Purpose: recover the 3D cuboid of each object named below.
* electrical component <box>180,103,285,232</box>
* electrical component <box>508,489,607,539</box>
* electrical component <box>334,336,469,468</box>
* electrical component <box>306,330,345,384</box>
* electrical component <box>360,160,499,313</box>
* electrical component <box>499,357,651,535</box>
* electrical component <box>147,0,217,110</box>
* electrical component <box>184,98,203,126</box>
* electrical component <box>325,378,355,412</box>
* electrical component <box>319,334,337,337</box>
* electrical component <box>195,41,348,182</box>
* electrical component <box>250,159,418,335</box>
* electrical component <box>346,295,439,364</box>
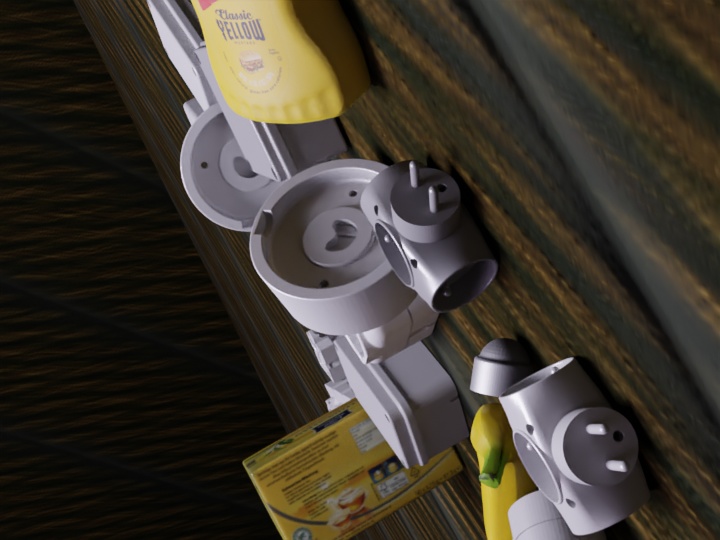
[{"bbox_3d":[-0.092,-0.089,0.873,0.108,0.108,0.060,65,175,-16],"label":"electrical component"},{"bbox_3d":[0.119,0.166,0.660,0.138,0.052,0.073,75,-174,-51],"label":"electrical component"},{"bbox_3d":[0.032,0.095,0.874,0.113,0.057,0.078,50,165,47],"label":"electrical component"},{"bbox_3d":[-0.014,0.072,1.039,0.048,0.055,0.066,47,162,54],"label":"electrical component"},{"bbox_3d":[0.035,-0.028,0.578,0.077,0.044,0.079,56,168,29],"label":"electrical component"},{"bbox_3d":[0.108,0.085,0.518,0.077,0.044,0.079,61,169,3],"label":"electrical component"},{"bbox_3d":[-0.127,-0.188,0.907,0.113,0.057,0.078,56,168,31],"label":"electrical component"},{"bbox_3d":[-0.118,-0.124,1.017,0.061,0.062,0.096,48,163,51],"label":"electrical component"},{"bbox_3d":[0.016,0.150,1.079,0.089,0.062,0.150,63,170,-5],"label":"electrical component"},{"bbox_3d":[-0.031,0.019,0.984,0.057,0.058,0.078,54,167,23],"label":"electrical component"},{"bbox_3d":[-0.066,-0.125,0.780,0.108,0.056,0.109,65,169,-16],"label":"electrical component"},{"bbox_3d":[-0.008,-0.010,0.676,0.108,0.108,0.060,53,172,38],"label":"electrical component"},{"bbox_3d":[0.017,0.028,0.770,0.053,0.059,0.095,59,169,15],"label":"electrical component"}]
